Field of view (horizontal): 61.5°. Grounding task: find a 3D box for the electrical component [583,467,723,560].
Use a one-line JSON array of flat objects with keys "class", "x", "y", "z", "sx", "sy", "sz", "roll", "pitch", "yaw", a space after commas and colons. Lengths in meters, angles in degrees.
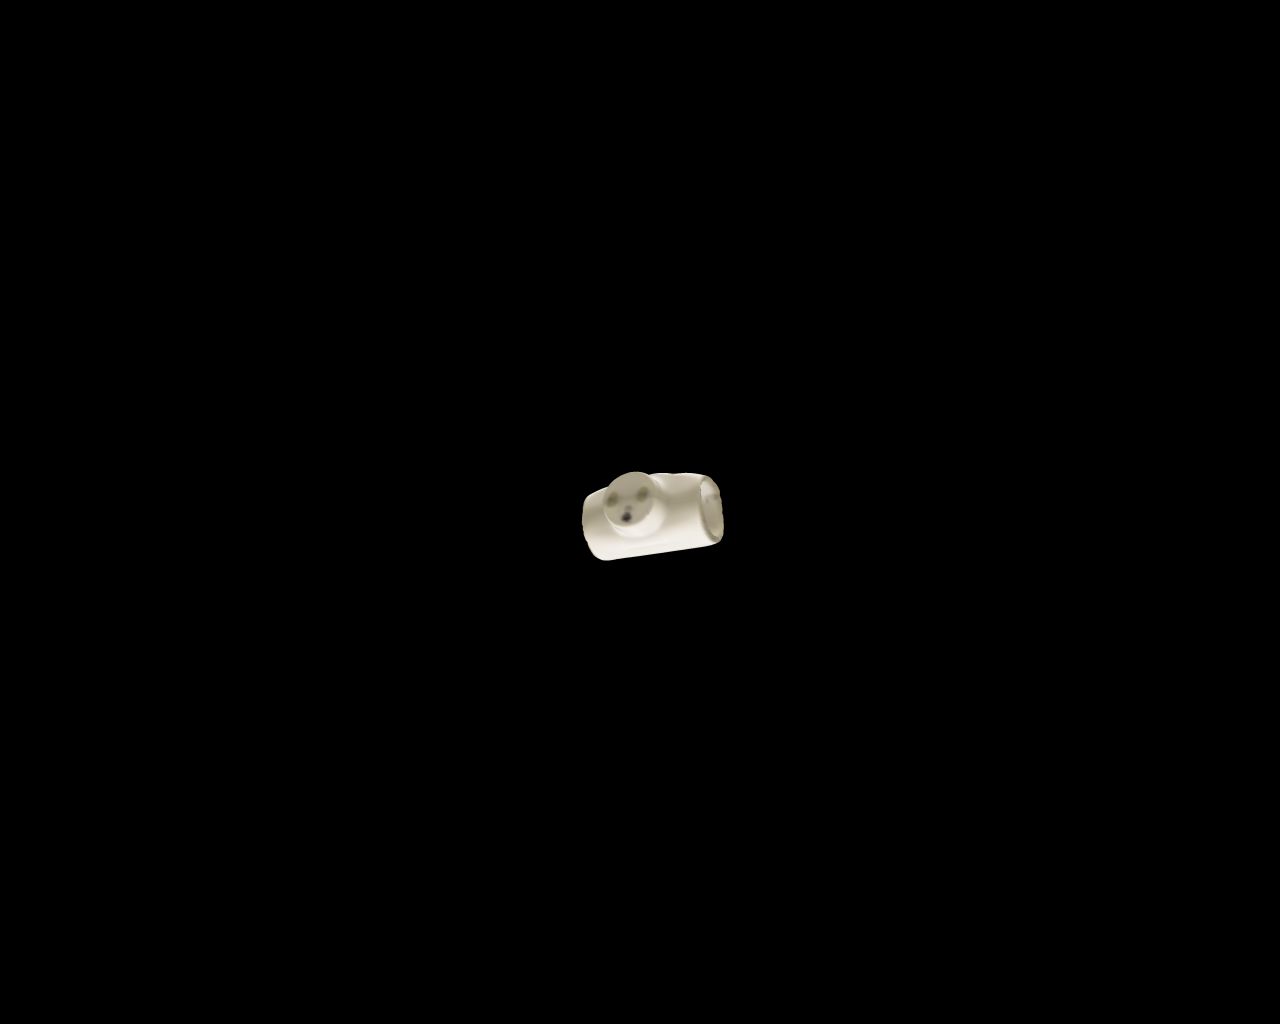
[{"class": "electrical component", "x": 0.001, "y": -0.003, "z": 0.650, "sx": 0.077, "sy": 0.043, "sz": 0.079, "roll": -9, "pitch": -23, "yaw": 22}]
